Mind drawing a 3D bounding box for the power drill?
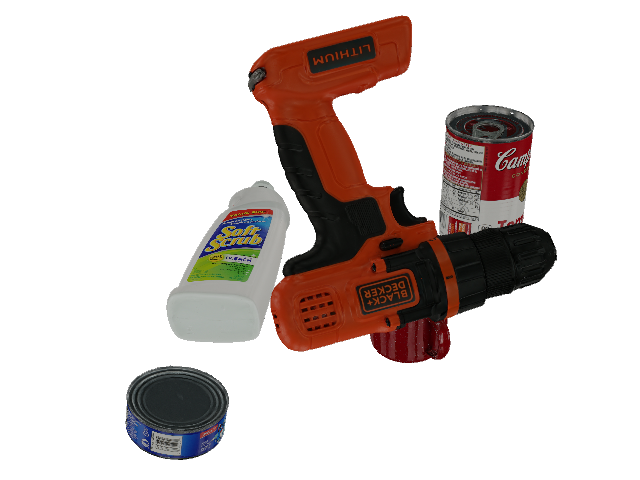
[{"bbox_3d":[0.043,-0.038,0.662,0.184,0.187,0.057,-15,-1,-11],"label":"power drill"}]

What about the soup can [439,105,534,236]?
[{"bbox_3d":[0.129,-0.047,0.844,0.068,0.102,0.068,0,29,0],"label":"soup can"}]

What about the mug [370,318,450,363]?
[{"bbox_3d":[0.098,0.079,1.104,0.093,0.081,0.117,-22,40,-23],"label":"mug"}]

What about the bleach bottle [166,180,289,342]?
[{"bbox_3d":[-0.094,0.010,1.198,0.102,0.068,0.250,1,35,8],"label":"bleach bottle"}]

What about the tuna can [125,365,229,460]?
[{"bbox_3d":[-0.122,0.145,0.903,0.086,0.034,0.086,7,30,-4],"label":"tuna can"}]
